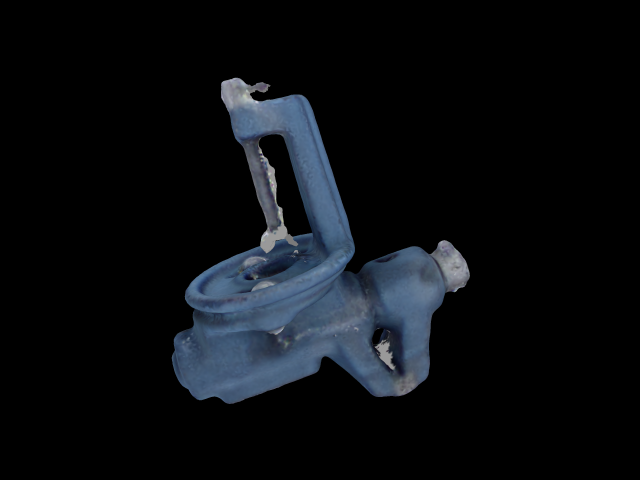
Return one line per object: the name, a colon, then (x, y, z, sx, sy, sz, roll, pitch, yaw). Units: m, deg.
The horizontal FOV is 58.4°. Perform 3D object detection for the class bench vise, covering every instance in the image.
bench vise: (-0.002, -0.001, 0.410, 0.208, 0.220, 0.121, -6, 13, -29)
